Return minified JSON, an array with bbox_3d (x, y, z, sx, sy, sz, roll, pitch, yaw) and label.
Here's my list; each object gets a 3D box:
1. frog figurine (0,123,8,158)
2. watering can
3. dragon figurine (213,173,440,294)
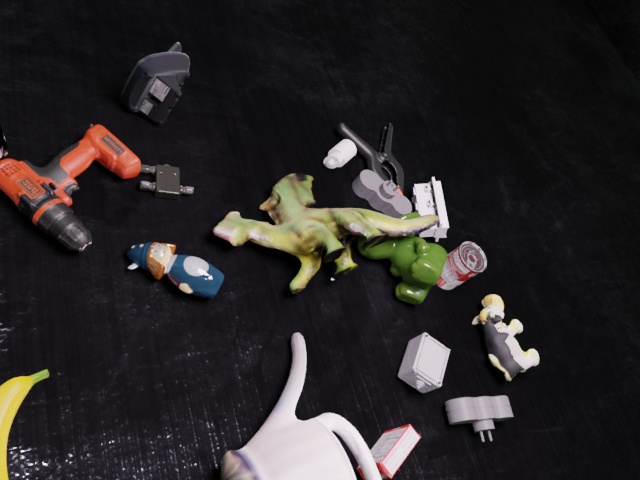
[{"bbox_3d":[-0.544,-0.151,0.728,0.160,0.120,0.140,-10,34,-25],"label":"frog figurine"},{"bbox_3d":[-0.040,0.306,0.740,0.225,0.101,0.354,-8,53,-32],"label":"watering can"},{"bbox_3d":[0.003,-0.048,0.961,0.413,0.119,0.247,-19,57,-28],"label":"dragon figurine"}]
